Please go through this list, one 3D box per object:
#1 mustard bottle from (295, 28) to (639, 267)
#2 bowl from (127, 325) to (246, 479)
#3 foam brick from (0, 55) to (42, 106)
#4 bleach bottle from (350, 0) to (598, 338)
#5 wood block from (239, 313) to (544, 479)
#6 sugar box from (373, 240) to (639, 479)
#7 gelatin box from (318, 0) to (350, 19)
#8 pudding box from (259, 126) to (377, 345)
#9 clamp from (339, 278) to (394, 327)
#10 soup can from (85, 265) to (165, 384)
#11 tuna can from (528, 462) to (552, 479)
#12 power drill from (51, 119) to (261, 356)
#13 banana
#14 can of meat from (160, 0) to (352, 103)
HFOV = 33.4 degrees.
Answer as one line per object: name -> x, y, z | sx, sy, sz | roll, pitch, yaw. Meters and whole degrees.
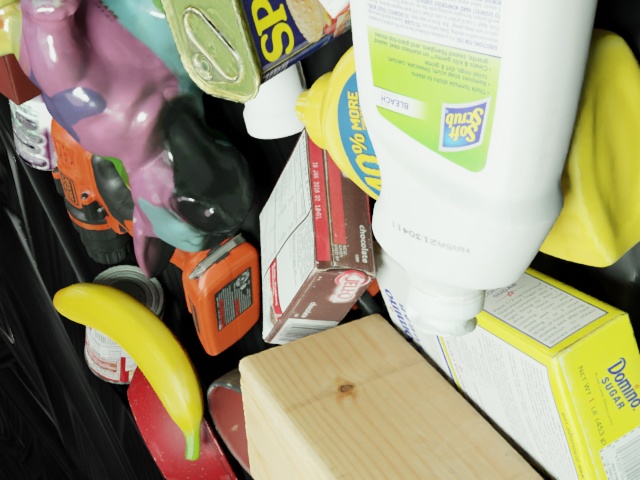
mustard bottle -> 0.056, -0.052, 0.489 | 0.192, 0.058, 0.096 | 17, 134, 47
bowl -> -0.117, 0.154, 0.896 | 0.162, 0.055, 0.162 | 62, 175, 10
foam brick -> -0.196, -0.140, 0.733 | 0.051, 0.078, 0.053 | 36, 147, 25
bleach bottle -> 0.049, -0.083, 0.385 | 0.103, 0.067, 0.251 | 25, 123, 39
wood block -> 0.044, 0.134, 0.526 | 0.206, 0.090, 0.090 | 45, 146, 51
sugar box -> 0.090, 0.054, 0.523 | 0.176, 0.048, 0.093 | 37, 152, 62
gelatin box -> 0.010, -0.146, 0.437 | 0.089, 0.073, 0.030 | 53, 150, 1
pudding box -> -0.004, 0.001, 0.605 | 0.114, 0.039, 0.090 | 125, 146, -58
clamp -> 0.043, 0.084, 0.675 | 0.120, 0.039, 0.171 | 7, 130, 46
soup can -> -0.173, 0.076, 0.942 | 0.068, 0.068, 0.102 | 44, 149, 16
tuna can -> 0.134, 0.136, 0.550 | 0.086, 0.086, 0.034 | 39, 146, 24
power drill -> -0.127, 0.002, 0.806 | 0.188, 0.057, 0.184 | 39, 154, 22
banana -> -0.147, 0.082, 0.831 | 0.198, 0.037, 0.070 | 43, 111, 31
can of meat -> -0.028, -0.129, 0.497 | 0.058, 0.083, 0.102 | 19, 136, 44
